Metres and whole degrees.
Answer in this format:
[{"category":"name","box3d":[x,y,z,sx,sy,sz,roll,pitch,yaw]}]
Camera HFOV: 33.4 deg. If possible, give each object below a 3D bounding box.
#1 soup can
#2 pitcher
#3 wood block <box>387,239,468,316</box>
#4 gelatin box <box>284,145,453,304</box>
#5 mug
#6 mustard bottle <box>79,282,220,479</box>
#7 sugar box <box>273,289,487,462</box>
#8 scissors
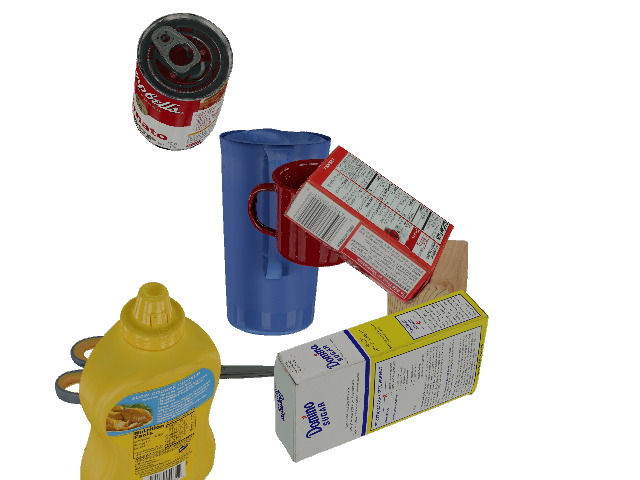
[{"category":"soup can","box3d":[-0.105,-0.116,0.797,0.068,0.068,0.102,0,-16,-12]},{"category":"pitcher","box3d":[-0.057,-0.011,1.287,0.145,0.243,0.148,12,17,37]},{"category":"wood block","box3d":[0.166,0.073,1.625,0.091,0.090,0.206,4,21,14]},{"category":"gelatin box","box3d":[0.030,-0.010,0.620,0.089,0.030,0.073,36,26,0]},{"category":"mug","box3d":[-0.014,-0.027,1.051,0.117,0.081,0.093,4,25,3]},{"category":"mustard bottle","box3d":[-0.115,0.104,0.721,0.096,0.192,0.058,-17,46,-28]},{"category":"sugar box","box3d":[0.048,0.109,0.870,0.176,0.093,0.048,-15,41,-20]},{"category":"scissors","box3d":[-0.138,0.108,0.961,0.201,0.016,0.096,-8,32,-18]}]
